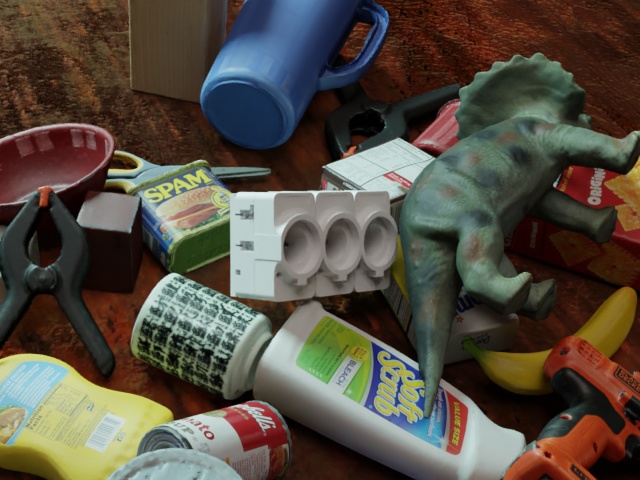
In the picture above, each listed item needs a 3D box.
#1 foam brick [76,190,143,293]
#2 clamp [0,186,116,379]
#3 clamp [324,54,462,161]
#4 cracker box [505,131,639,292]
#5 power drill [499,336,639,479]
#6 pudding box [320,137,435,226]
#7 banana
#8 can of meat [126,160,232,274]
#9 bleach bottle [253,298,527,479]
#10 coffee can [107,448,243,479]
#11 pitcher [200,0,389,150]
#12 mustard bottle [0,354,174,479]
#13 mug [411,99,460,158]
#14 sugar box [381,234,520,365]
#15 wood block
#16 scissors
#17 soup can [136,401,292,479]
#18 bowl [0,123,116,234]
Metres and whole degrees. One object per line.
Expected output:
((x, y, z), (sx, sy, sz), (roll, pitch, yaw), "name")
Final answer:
((-0.193, 0.002, 0.980), (0.053, 0.078, 0.051), (7, 41, -2), "foam brick")
((-0.245, 0.042, 0.909), (0.120, 0.039, 0.171), (-7, 79, -16), "clamp")
((0.053, -0.143, 1.203), (0.165, 0.036, 0.209), (20, 42, 17), "clamp")
((0.295, -0.037, 1.099), (0.214, 0.072, 0.164), (19, 44, 13), "cracker box")
((0.234, 0.176, 0.837), (0.184, 0.057, 0.187), (38, 35, 11), "power drill")
((0.070, -0.055, 1.048), (0.113, 0.039, 0.090), (-22, 41, -38), "pudding box")
((0.219, 0.096, 0.955), (0.197, 0.069, 0.037), (-14, 2, -28), "banana")
((-0.126, -0.021, 1.031), (0.101, 0.057, 0.084), (-24, 54, -30), "can of meat")
((0.075, 0.143, 0.882), (0.251, 0.068, 0.102), (25, 45, 14), "bleach bottle")
((-0.098, 0.222, 0.712), (0.102, 0.140, 0.103), (4, 43, -4), "coffee can")
((-0.033, -0.213, 1.195), (0.149, 0.145, 0.242), (-20, 34, 39), "pitcher")
((-0.218, 0.141, 0.841), (0.192, 0.058, 0.096), (22, 51, 14), "mustard bottle")
((0.133, -0.089, 1.128), (0.117, 0.093, 0.081), (4, 37, 44), "mug")
((0.106, 0.036, 1.010), (0.093, 0.048, 0.176), (-11, 44, -21), "sugar box")
((-0.155, -0.266, 1.179), (0.091, 0.206, 0.090), (13, 43, 6), "wood block")
((-0.155, -0.055, 1.092), (0.202, 0.016, 0.096), (8, 45, 1), "scissors")
((-0.079, 0.164, 0.805), (0.069, 0.069, 0.102), (41, 28, 30), "soup can")
((-0.269, -0.052, 1.025), (0.162, 0.055, 0.162), (-8, 32, 5), "bowl")
